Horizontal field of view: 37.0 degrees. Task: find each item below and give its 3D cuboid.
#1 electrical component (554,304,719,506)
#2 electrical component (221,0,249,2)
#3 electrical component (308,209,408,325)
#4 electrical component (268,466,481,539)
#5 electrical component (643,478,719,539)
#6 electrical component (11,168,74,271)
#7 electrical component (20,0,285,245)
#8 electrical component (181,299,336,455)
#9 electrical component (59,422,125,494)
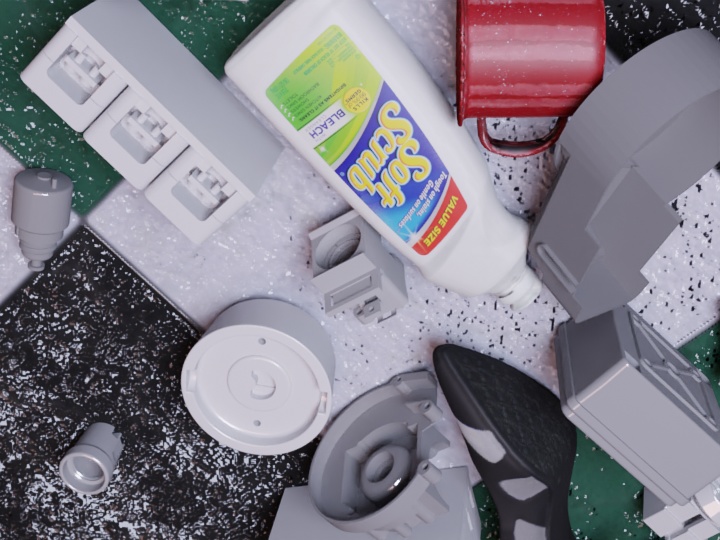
[{"bbox_3d":[0.187,0.083,0.716,0.109,0.108,0.056,41,113,-12],"label":"electrical component"},{"bbox_3d":[-0.119,-0.248,0.602,0.105,0.060,0.186,4,104,7],"label":"electrical component"},{"bbox_3d":[0.000,0.000,0.728,0.042,0.081,0.064,-26,132,20],"label":"electrical component"},{"bbox_3d":[0.013,0.209,0.818,0.150,0.089,0.061,-9,115,14],"label":"electrical component"},{"bbox_3d":[0.244,0.173,0.788,0.066,0.048,0.055,43,123,-12],"label":"electrical component"},{"bbox_3d":[-0.226,-0.035,0.761,0.040,0.040,0.078,15,118,1],"label":"electrical component"},{"bbox_3d":[-0.130,-0.097,0.687,0.062,0.089,0.150,-39,105,24],"label":"electrical component"},{"bbox_3d":[-0.069,0.072,0.779,0.108,0.060,0.108,4,117,7],"label":"electrical component"},{"bbox_3d":[-0.210,0.147,0.847,0.040,0.046,0.040,4,117,7],"label":"electrical component"}]
